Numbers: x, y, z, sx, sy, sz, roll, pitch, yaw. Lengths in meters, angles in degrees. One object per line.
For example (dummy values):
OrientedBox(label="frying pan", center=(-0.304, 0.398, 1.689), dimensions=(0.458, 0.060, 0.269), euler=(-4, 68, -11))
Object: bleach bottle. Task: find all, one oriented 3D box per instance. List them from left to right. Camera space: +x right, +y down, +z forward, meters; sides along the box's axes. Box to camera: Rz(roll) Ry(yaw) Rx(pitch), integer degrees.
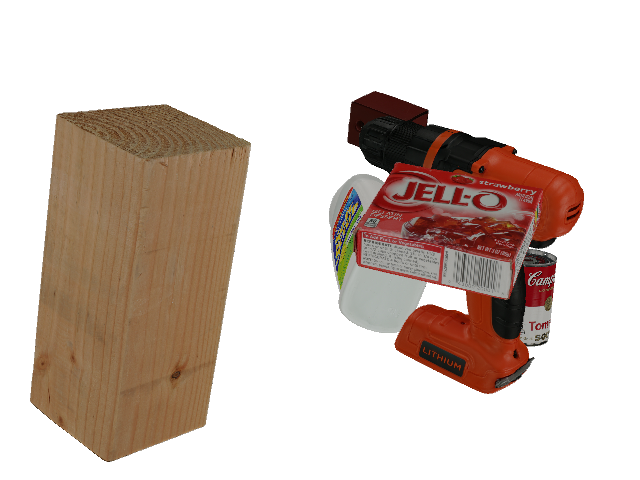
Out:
OrientedBox(label="bleach bottle", center=(0.044, -0.002, 1.024), dimensions=(0.068, 0.103, 0.251), euler=(19, 12, -12))

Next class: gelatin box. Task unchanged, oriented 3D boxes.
OrientedBox(label="gelatin box", center=(0.071, -0.008, 0.592), dimensions=(0.089, 0.030, 0.073), euler=(13, 38, 18))

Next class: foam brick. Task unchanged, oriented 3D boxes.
OrientedBox(label="foam brick", center=(0.077, -0.131, 1.226), dimensions=(0.078, 0.053, 0.051), euler=(24, 35, 29))

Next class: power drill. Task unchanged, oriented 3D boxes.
OrientedBox(label="power drill", center=(0.100, 0.009, 0.803), dimensions=(0.185, 0.188, 0.057), euler=(25, 38, 36))

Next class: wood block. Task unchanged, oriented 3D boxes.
OrientedBox(label="wood block", center=(-0.120, 0.025, 0.696), dimensions=(0.090, 0.206, 0.090), euler=(27, 26, 35))

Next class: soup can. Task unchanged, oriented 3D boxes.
OrientedBox(label="soup can", center=(0.241, 0.067, 1.265), dimensions=(0.068, 0.102, 0.068), euler=(2, 15, -1))
